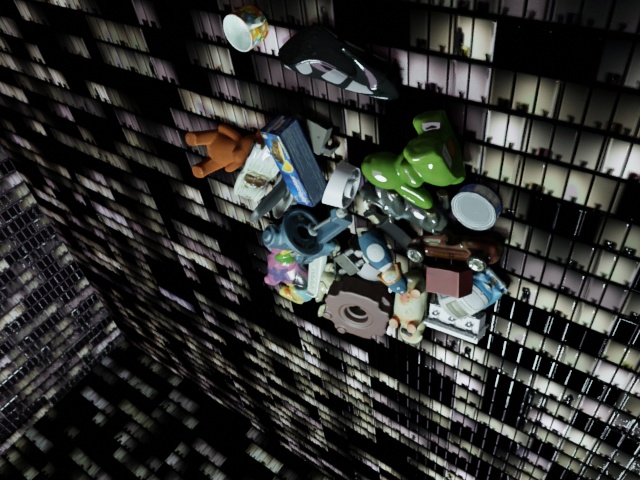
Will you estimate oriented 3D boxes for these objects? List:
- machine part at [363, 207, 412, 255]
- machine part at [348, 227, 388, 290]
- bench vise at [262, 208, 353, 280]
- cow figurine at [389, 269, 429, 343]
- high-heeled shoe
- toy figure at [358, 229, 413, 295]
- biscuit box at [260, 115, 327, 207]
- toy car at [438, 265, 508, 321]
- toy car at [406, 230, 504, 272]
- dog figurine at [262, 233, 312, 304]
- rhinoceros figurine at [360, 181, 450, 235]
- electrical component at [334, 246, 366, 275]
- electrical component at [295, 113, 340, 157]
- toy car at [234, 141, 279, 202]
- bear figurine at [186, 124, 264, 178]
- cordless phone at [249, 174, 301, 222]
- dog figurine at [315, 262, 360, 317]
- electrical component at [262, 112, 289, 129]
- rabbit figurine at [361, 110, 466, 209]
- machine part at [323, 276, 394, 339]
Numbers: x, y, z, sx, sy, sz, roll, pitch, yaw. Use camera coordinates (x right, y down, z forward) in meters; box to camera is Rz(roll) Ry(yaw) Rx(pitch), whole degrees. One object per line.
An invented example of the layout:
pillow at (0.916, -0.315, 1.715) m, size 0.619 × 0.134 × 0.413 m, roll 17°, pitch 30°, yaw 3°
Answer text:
machine part at (0.154, -0.021, 1.162) m, size 0.139 × 0.039 × 0.084 m, roll 39°, pitch 167°, yaw -1°
machine part at (0.120, 0.063, 1.274) m, size 0.079 × 0.079 × 0.242 m, roll 17°, pitch 141°, yaw 35°
bench vise at (-0.003, -0.013, 1.249) m, size 0.223 × 0.129 × 0.240 m, roll 22°, pitch 144°, yaw -32°
cow figurine at (0.217, 0.159, 1.260) m, size 0.086 × 0.127 × 0.194 m, roll 14°, pitch 123°, yaw 28°
high-heeled shoe at (0.033, -0.309, 0.970) m, size 0.145 × 0.086 × 0.249 m, roll 28°, pitch -179°, yaw -39°
toy figure at (0.139, 0.051, 1.160) m, size 0.064 × 0.058 × 0.154 m, roll -40°, pitch 78°, yaw 44°
biscuit box at (-0.049, -0.160, 1.123) m, size 0.059 × 0.063 × 0.202 m, roll 20°, pitch 149°, yaw 40°
toy car at (0.303, 0.115, 1.115) m, size 0.109 × 0.103 × 0.162 m, roll 47°, pitch 150°, yaw -8°
toy car at (0.259, 0.011, 1.052) m, size 0.202 × 0.089 × 0.053 m, roll 10°, pitch 135°, yaw 43°
dog figurine at (-0.077, 0.053, 1.454) m, size 0.192 × 0.108 × 0.219 m, roll 34°, pitch 144°, yaw 16°
rhinoceros figurine at (0.169, -0.076, 1.072) m, size 0.191 × 0.073 × 0.112 m, roll 26°, pitch 153°, yaw 23°
electrical component at (0.063, 0.048, 1.221) m, size 0.063 × 0.021 × 0.094 m, roll 45°, pitch 142°, yaw -10°
electrical component at (-0.008, -0.215, 1.122) m, size 0.102 × 0.045 × 0.078 m, roll 27°, pitch 124°, yaw 21°
toy car at (-0.139, -0.152, 1.203) m, size 0.073 × 0.056 × 0.201 m, roll 19°, pitch 148°, yaw -16°
bear figurine at (-0.207, -0.205, 1.271) m, size 0.196 × 0.132 × 0.120 m, roll 20°, pitch 125°, yaw 42°
cordless phone at (-0.106, -0.085, 1.245) m, size 0.089 × 0.184 × 0.146 m, roll 43°, pitch 148°, yaw -1°
dog figurine at (0.098, 0.145, 1.396) m, size 0.191 × 0.121 × 0.172 m, roll 12°, pitch 142°, yaw 19°
electrical component at (-0.069, -0.214, 1.183) m, size 0.119 × 0.048 × 0.075 m, roll 52°, pitch 147°, yaw -15°
rabbit figurine at (0.164, -0.137, 0.962) m, size 0.170 × 0.121 × 0.159 m, roll -10°, pitch 144°, yaw 35°
machine part at (0.093, 0.166, 1.292) m, size 0.180 × 0.056 × 0.179 m, roll 14°, pitch 136°, yaw 14°
